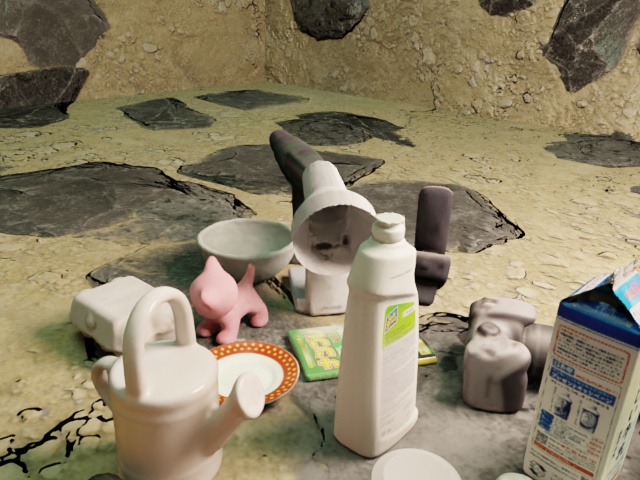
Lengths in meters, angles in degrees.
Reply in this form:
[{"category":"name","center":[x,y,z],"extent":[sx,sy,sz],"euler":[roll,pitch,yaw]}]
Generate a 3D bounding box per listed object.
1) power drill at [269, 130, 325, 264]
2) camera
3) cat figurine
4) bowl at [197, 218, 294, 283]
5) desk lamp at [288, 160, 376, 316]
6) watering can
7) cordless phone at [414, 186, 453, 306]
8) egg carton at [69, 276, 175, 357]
[{"category":"power drill","center":[-0.038,-0.074,1.023],"extent":[0.076,0.208,0.228],"euler":[-10,26,-27]},{"category":"camera","center":[0.247,0.133,0.700],"extent":[0.136,0.101,0.143],"euler":[8,23,14]},{"category":"cat figurine","center":[-0.128,0.075,0.776],"extent":[0.067,0.118,0.128],"euler":[16,27,30]},{"category":"bowl","center":[-0.119,0.026,0.950],"extent":[0.167,0.075,0.167],"euler":[2,23,-1]},{"category":"desk lamp","center":[0.008,0.003,0.838],"extent":[0.118,0.214,0.203],"euler":[-2,23,-10]},{"category":"watering can","center":[-0.136,0.135,0.533],"extent":[0.173,0.194,0.101],"euler":[2,23,-2]},{"category":"cordless phone","center":[0.136,-0.002,0.900],"extent":[0.147,0.185,0.094],"euler":[5,23,6]},{"category":"egg carton","center":[-0.257,0.104,0.756],"extent":[0.149,0.069,0.107],"euler":[19,28,35]}]
